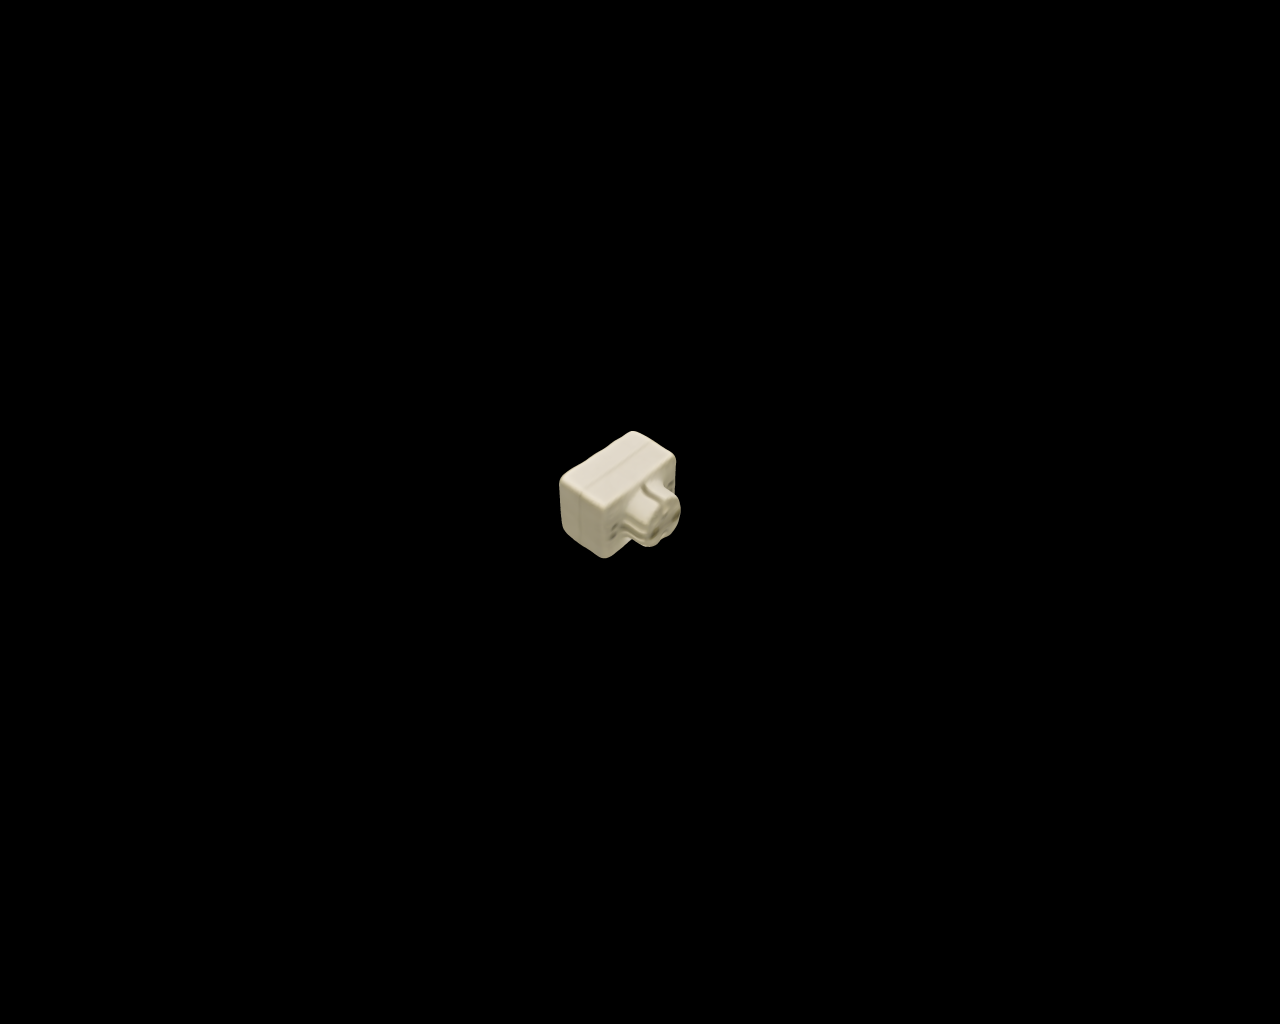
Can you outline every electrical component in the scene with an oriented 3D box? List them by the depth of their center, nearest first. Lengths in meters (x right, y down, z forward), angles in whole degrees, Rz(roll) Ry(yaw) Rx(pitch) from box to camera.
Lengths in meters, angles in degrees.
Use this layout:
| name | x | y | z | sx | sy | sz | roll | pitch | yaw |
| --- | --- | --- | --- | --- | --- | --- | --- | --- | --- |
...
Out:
| name | x | y | z | sx | sy | sz | roll | pitch | yaw |
| --- | --- | --- | --- | --- | --- | --- | --- | --- | --- |
| electrical component | 0.001 | -0.003 | 0.650 | 0.077 | 0.047 | 0.066 | 33 | 54 | 29 |
